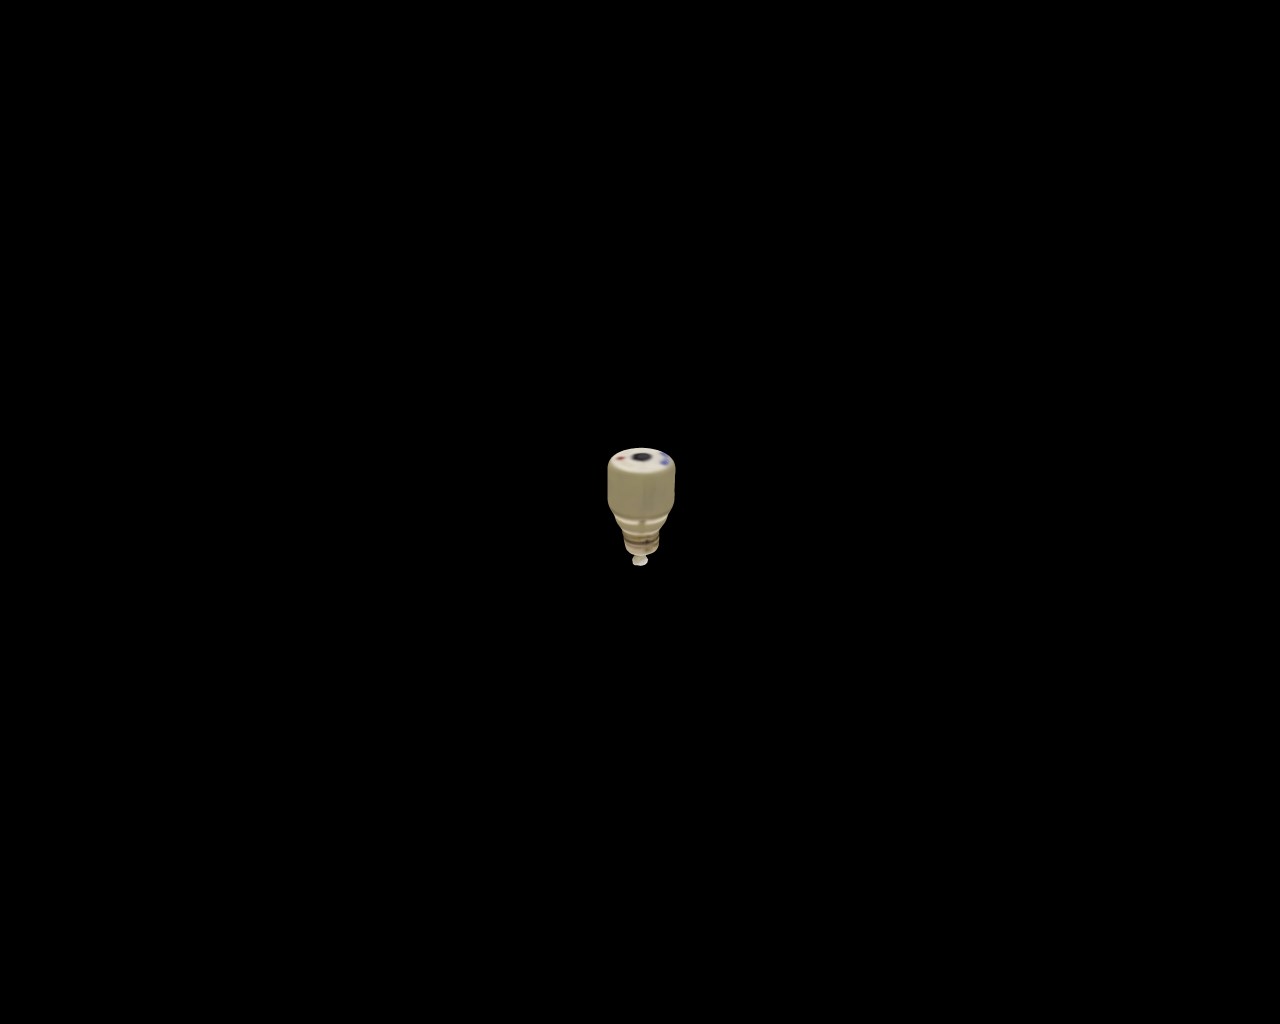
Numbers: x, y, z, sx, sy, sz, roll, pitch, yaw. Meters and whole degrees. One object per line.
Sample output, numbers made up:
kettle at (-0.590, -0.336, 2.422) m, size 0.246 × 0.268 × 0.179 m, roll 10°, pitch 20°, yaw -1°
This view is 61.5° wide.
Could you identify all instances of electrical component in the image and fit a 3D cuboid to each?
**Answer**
electrical component at (0.001, -0.003, 0.650) m, size 0.040 × 0.078 × 0.040 m, roll 0°, pitch 27°, yaw 0°
